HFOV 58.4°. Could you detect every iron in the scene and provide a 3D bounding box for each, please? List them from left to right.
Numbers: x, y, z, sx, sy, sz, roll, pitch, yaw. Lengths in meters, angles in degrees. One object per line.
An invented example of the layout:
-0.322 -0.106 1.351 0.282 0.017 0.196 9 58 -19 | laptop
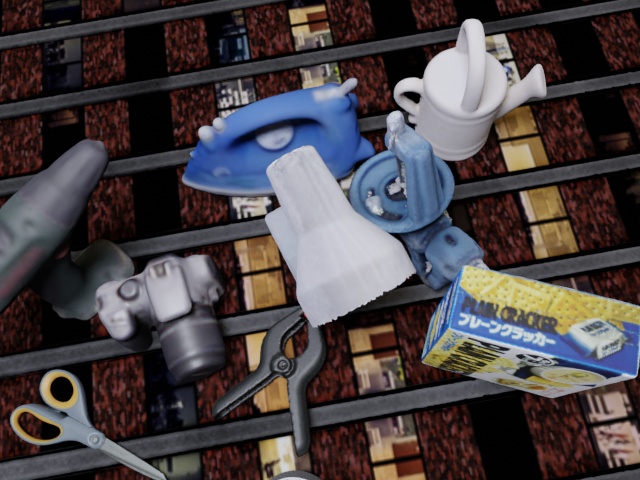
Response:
-0.064 -0.132 0.719 0.258 0.141 0.118 -15 70 -3 | iron

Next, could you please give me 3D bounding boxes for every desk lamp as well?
0.006 0.002 0.629 0.118 0.213 0.203 -28 71 -7 | desk lamp

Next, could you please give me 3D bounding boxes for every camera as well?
-0.174 0.096 0.664 0.143 0.101 0.136 -21 70 -5 | camera

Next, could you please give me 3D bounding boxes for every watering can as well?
0.183 -0.188 0.699 0.173 0.194 0.101 -19 70 -4 | watering can

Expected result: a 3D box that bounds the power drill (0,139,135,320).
-0.293 0.013 0.643 0.075 0.208 0.230 37 76 15 | power drill

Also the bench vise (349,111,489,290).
0.123 -0.047 0.638 0.207 0.220 0.121 32 75 13 | bench vise
